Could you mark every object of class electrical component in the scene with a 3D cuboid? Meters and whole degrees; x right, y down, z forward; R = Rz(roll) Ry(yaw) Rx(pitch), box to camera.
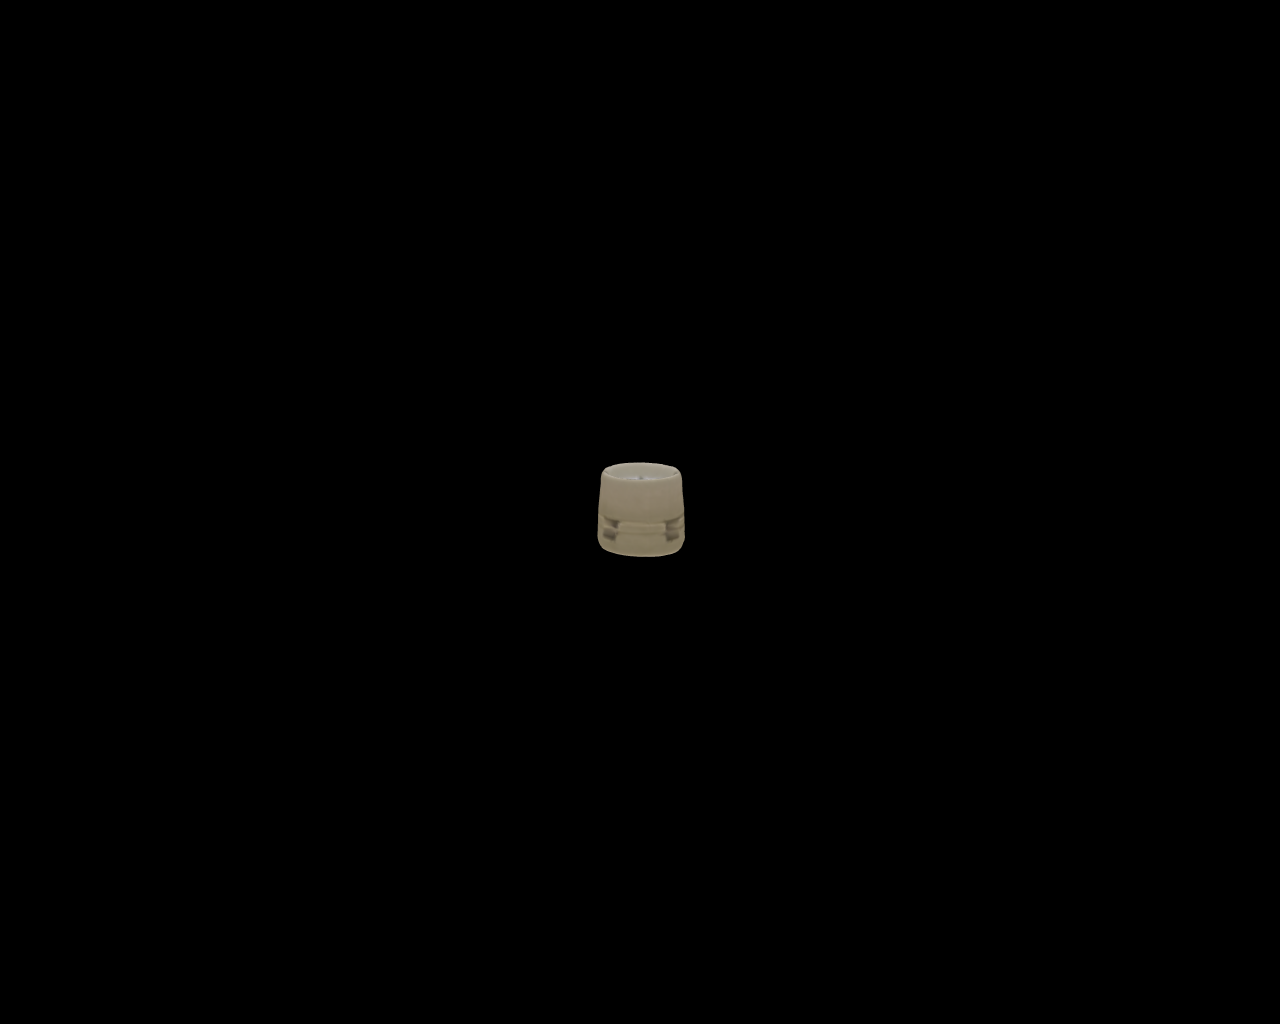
[{"bbox_3d":[0.001,-0.003,0.650,0.055,0.047,0.055,0,15,0],"label":"electrical component"}]
